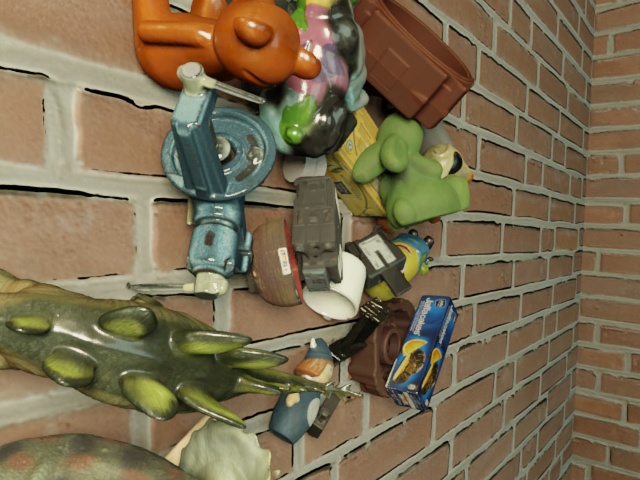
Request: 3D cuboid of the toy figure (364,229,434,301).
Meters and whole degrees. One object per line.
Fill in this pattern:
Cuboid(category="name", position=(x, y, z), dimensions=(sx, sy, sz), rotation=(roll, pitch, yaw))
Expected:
Cuboid(category="toy figure", position=(0.141, 0.042, 0.948), dimensions=(0.180, 0.082, 0.089), rotation=(-29, 115, -51))

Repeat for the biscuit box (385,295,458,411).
Cuboid(category="biscuit box", position=(0.183, 0.190, 0.940), dimensions=(0.062, 0.059, 0.203), rotation=(59, 46, -37))

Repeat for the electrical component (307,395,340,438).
Cuboid(category="electrical component", position=(0.007, 0.258, 0.798), dimensions=(0.063, 0.021, 0.094), rotation=(-52, 167, -37))

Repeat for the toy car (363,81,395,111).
Cuboid(category="toy car", position=(0.054, -0.244, 0.814), dimensions=(0.053, 0.089, 0.202), rotation=(-49, 156, 27))

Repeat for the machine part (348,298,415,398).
Cuboid(category="machine part", position=(0.115, 0.185, 0.945), dimensions=(0.179, 0.056, 0.179), rotation=(-4, 95, -53))

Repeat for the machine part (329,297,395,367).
Cuboid(category="machine part", position=(0.057, 0.147, 0.829), dimensions=(0.084, 0.039, 0.138), rotation=(-6, 139, -48))

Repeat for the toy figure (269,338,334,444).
Cuboid(category="toy figure", position=(-0.019, 0.212, 0.772), dimensions=(0.058, 0.064, 0.154), rotation=(31, 61, -2))

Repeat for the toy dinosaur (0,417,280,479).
Cuboid(category="toy dinosaur", position=(-0.197, 0.218, 0.426), dimensions=(0.192, 0.405, 0.131), rotation=(-96, -155, -60))

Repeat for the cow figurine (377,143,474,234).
Cuboid(category="cow figurine", position=(0.175, -0.089, 0.946), dimensions=(0.195, 0.086, 0.127), rotation=(-48, 136, -5))

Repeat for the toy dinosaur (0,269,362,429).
Cuboid(category="toy dinosaur", position=(-0.141, 0.110, 0.485), dimensions=(0.471, 0.199, 0.105), rotation=(22, 78, -49))

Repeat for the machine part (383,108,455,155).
Cuboid(category="machine part", position=(0.186, -0.204, 0.988), dimensions=(0.243, 0.079, 0.079), rotation=(44, 59, -46))

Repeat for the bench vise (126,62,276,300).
Cuboid(category="bench vise", position=(-0.112, -0.064, 0.540), dimensions=(0.240, 0.129, 0.223), rotation=(92, 13, -61))

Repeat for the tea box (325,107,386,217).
Cuboid(category="tea box", position=(0.058, -0.119, 0.835), dimensions=(0.169, 0.068, 0.098), rotation=(47, 57, -43))

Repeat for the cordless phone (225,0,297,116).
Cuboid(category="cordless phone", position=(-0.055, -0.262, 0.683), dimensions=(0.146, 0.089, 0.184), rotation=(-39, 134, -44))

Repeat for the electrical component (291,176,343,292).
Cuboid(category="electrical component", position=(-0.001, -0.002, 0.720), dimensions=(0.114, 0.058, 0.134), rotation=(73, 15, -57))

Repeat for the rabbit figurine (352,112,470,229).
Cuboid(category="rabbit figurine", position=(0.119, -0.105, 0.794), dimensions=(0.159, 0.121, 0.170), rotation=(-11, 84, -45))

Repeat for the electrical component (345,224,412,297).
Cuboid(category="electrical component", position=(0.098, 0.040, 0.844), dimensions=(0.075, 0.119, 0.047), rotation=(-31, 157, -15))

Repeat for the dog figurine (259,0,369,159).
Cuboid(category="dog figurine", position=(-0.005, -0.224, 0.598), dimensions=(0.219, 0.109, 0.191), rotation=(88, 24, -50))

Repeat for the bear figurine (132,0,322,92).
Cuboid(category="bear figurine", position=(-0.094, -0.210, 0.522), dimensions=(0.120, 0.196, 0.132), rotation=(9, 84, -50))

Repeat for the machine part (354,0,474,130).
Cuboid(category="machine part", position=(0.132, -0.270, 0.804), dimensions=(0.201, 0.087, 0.201), rotation=(43, 28, 1))
